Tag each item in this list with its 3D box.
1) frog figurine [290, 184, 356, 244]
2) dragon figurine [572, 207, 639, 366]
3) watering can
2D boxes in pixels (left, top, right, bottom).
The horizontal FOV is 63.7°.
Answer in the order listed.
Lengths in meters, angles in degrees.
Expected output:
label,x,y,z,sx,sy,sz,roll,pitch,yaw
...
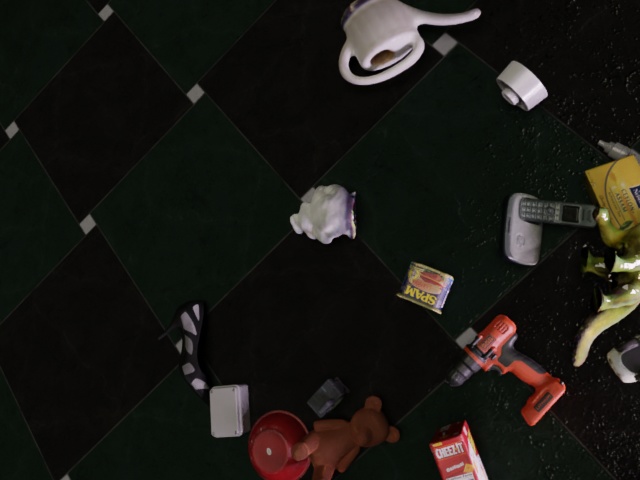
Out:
label,x,y,z,sx,sy,sz,roll,pitch,yaw
frog figurine,0.004,-0.061,1.212,0.159,0.123,0.136,-1,98,8
dragon figurine,0.611,0.063,0.945,0.243,0.124,0.402,0,116,0
watering can,0.189,-0.518,1.253,0.346,0.103,0.228,-28,70,13
